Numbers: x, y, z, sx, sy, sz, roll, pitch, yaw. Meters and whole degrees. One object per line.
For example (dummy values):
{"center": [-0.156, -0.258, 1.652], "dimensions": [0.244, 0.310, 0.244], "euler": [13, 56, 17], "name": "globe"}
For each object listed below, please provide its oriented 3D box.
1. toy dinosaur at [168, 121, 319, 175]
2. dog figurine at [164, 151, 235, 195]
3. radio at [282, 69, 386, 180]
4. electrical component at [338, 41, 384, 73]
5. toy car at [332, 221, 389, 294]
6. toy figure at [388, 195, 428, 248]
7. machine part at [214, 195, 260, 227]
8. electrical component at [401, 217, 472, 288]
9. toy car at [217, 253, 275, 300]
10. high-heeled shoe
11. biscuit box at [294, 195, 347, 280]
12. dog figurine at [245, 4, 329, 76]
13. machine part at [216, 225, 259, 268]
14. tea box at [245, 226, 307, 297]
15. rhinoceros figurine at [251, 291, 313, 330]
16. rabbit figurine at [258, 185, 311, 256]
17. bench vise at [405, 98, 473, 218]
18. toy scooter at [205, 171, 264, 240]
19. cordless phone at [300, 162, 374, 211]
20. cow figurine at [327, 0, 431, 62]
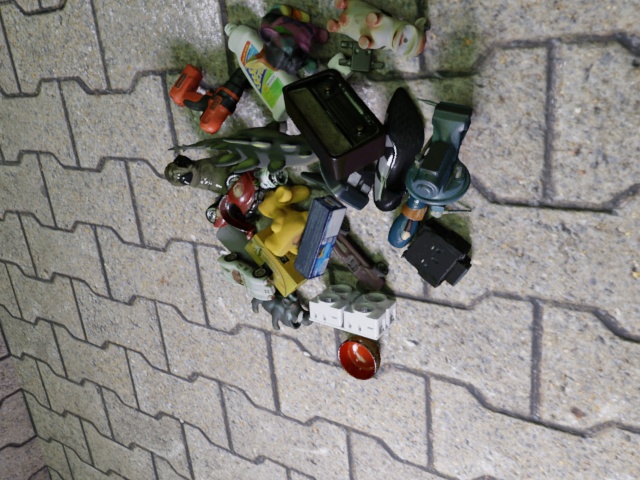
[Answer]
{"center": [-0.137, -0.214, 1.233], "dimensions": [0.472, 0.198, 0.105], "euler": [4, 109, 32], "name": "toy dinosaur"}
{"center": [-0.279, -0.151, 1.365], "dimensions": [0.172, 0.190, 0.121], "euler": [30, 124, 20], "name": "dog figurine"}
{"center": [0.029, -0.240, 1.088], "dimensions": [0.230, 0.131, 0.073], "euler": [58, 168, 28], "name": "radio"}
{"center": [0.086, -0.377, 1.103], "dimensions": [0.094, 0.021, 0.063], "euler": [9, 103, 8], "name": "electrical component"}
{"center": [0.076, 0.041, 1.286], "dimensions": [0.202, 0.053, 0.089], "euler": [48, 132, 7], "name": "toy car"}
{"center": [0.193, -0.051, 1.156], "dimensions": [0.064, 0.058, 0.154], "euler": [54, 137, 34], "name": "toy figure"}
{"center": [-0.232, -0.077, 1.444], "dimensions": [0.139, 0.084, 0.039], "euler": [38, 146, 30], "name": "machine part"}
{"center": [0.256, 0.033, 1.150], "dimensions": [0.134, 0.058, 0.114], "euler": [40, 129, 16], "name": "electrical component"}
{"center": [-0.191, 0.094, 1.386], "dimensions": [0.202, 0.056, 0.073], "euler": [25, 139, 38], "name": "toy car"}
{"center": [0.153, -0.185, 1.144], "dimensions": [0.145, 0.086, 0.248], "euler": [178, 93, -73], "name": "high-heeled shoe"}
{"center": [-0.003, -0.004, 1.264], "dimensions": [0.063, 0.059, 0.202], "euler": [39, 126, 31], "name": "biscuit box"}
{"center": [-0.088, -0.409, 1.102], "dimensions": [0.192, 0.219, 0.108], "euler": [42, 124, 13], "name": "dog figurine"}
{"center": [-0.200, 0.023, 1.456], "dimensions": [0.243, 0.079, 0.079], "euler": [45, 128, 12], "name": "machine part"}
{"center": [-0.100, 0.049, 1.383], "dimensions": [0.169, 0.098, 0.068], "euler": [50, 130, 5], "name": "tea box"}
{"center": [-0.099, 0.182, 1.461], "dimensions": [0.191, 0.073, 0.112], "euler": [28, 113, 25], "name": "rhinoceros figurine"}
{"center": [-0.093, -0.064, 1.324], "dimensions": [0.173, 0.122, 0.162], "euler": [49, 129, 33], "name": "rabbit figurine"}
{"center": [0.235, -0.140, 1.037], "dimensions": [0.129, 0.223, 0.240], "euler": [7, 147, 16], "name": "bench vise"}
{"center": [-0.195, -0.079, 1.328], "dimensions": [0.135, 0.075, 0.184], "euler": [43, 117, 8], "name": "toy scooter"}
{"center": [0.016, -0.138, 1.195], "dimensions": [0.184, 0.146, 0.088], "euler": [20, 90, 33], "name": "cordless phone"}
{"center": [0.122, -0.401, 1.032], "dimensions": [0.195, 0.127, 0.085], "euler": [39, 128, 34], "name": "cow figurine"}
